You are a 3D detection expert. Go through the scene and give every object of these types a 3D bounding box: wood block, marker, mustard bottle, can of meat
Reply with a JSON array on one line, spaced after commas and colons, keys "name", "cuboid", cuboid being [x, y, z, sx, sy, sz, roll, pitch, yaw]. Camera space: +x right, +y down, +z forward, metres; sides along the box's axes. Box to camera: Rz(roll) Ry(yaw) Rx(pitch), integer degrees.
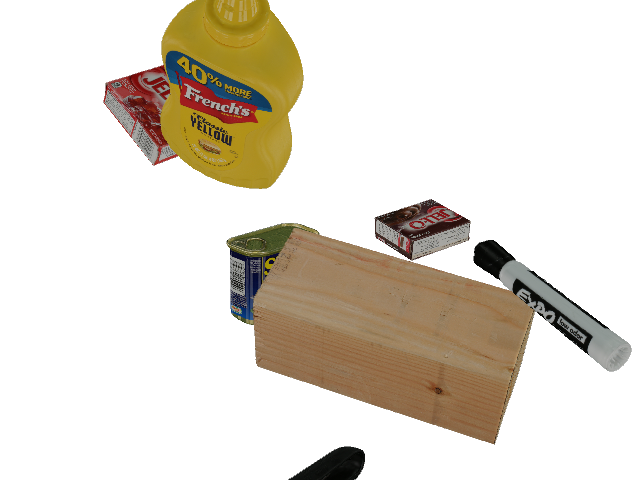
[{"name": "wood block", "cuboid": [0.058, 0.075, 0.861, 0.206, 0.091, 0.090, 17, 49, 14]}, {"name": "marker", "cuboid": [0.130, 0.034, 0.619, 0.020, 0.020, 0.121, 0, 29, -37]}, {"name": "mustard bottle", "cuboid": [-0.060, -0.109, 0.715, 0.096, 0.058, 0.192, 29, -26, 6]}, {"name": "can of meat", "cuboid": [-0.050, 0.035, 1.140, 0.101, 0.084, 0.058, -17, 26, -42]}]

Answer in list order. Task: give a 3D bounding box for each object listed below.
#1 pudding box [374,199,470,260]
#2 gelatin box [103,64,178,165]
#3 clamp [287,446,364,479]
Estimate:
[{"name": "pudding box", "cuboid": [0.150, -0.017, 1.567, 0.113, 0.039, 0.090, -20, 33, -29]}, {"name": "gelatin box", "cuboid": [-0.146, -0.119, 0.985, 0.073, 0.089, 0.030, -25, -25, -35]}, {"name": "clamp", "cuboid": [-0.055, 0.187, 0.637, 0.210, 0.036, 0.164, -4, 29, 1]}]
